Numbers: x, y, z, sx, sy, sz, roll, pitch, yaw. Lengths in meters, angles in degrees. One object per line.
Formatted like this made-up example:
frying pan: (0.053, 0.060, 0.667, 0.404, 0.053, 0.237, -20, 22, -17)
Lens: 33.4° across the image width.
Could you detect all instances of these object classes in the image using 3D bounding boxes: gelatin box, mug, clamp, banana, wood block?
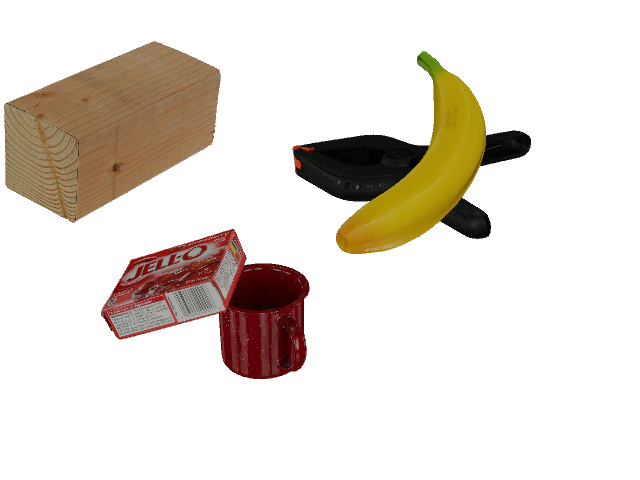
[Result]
gelatin box: (-0.103, 0.030, 0.759, 0.089, 0.030, 0.073, -16, 25, 17)
mug: (-0.049, 0.084, 1.021, 0.093, 0.081, 0.117, -20, 33, -32)
clamp: (0.078, -0.066, 0.950, 0.210, 0.036, 0.164, 12, 35, 26)
banana: (0.072, -0.052, 0.724, 0.070, 0.197, 0.037, 17, -41, 10)
wood block: (-0.196, -0.110, 1.028, 0.090, 0.091, 0.205, 26, 37, 21)
